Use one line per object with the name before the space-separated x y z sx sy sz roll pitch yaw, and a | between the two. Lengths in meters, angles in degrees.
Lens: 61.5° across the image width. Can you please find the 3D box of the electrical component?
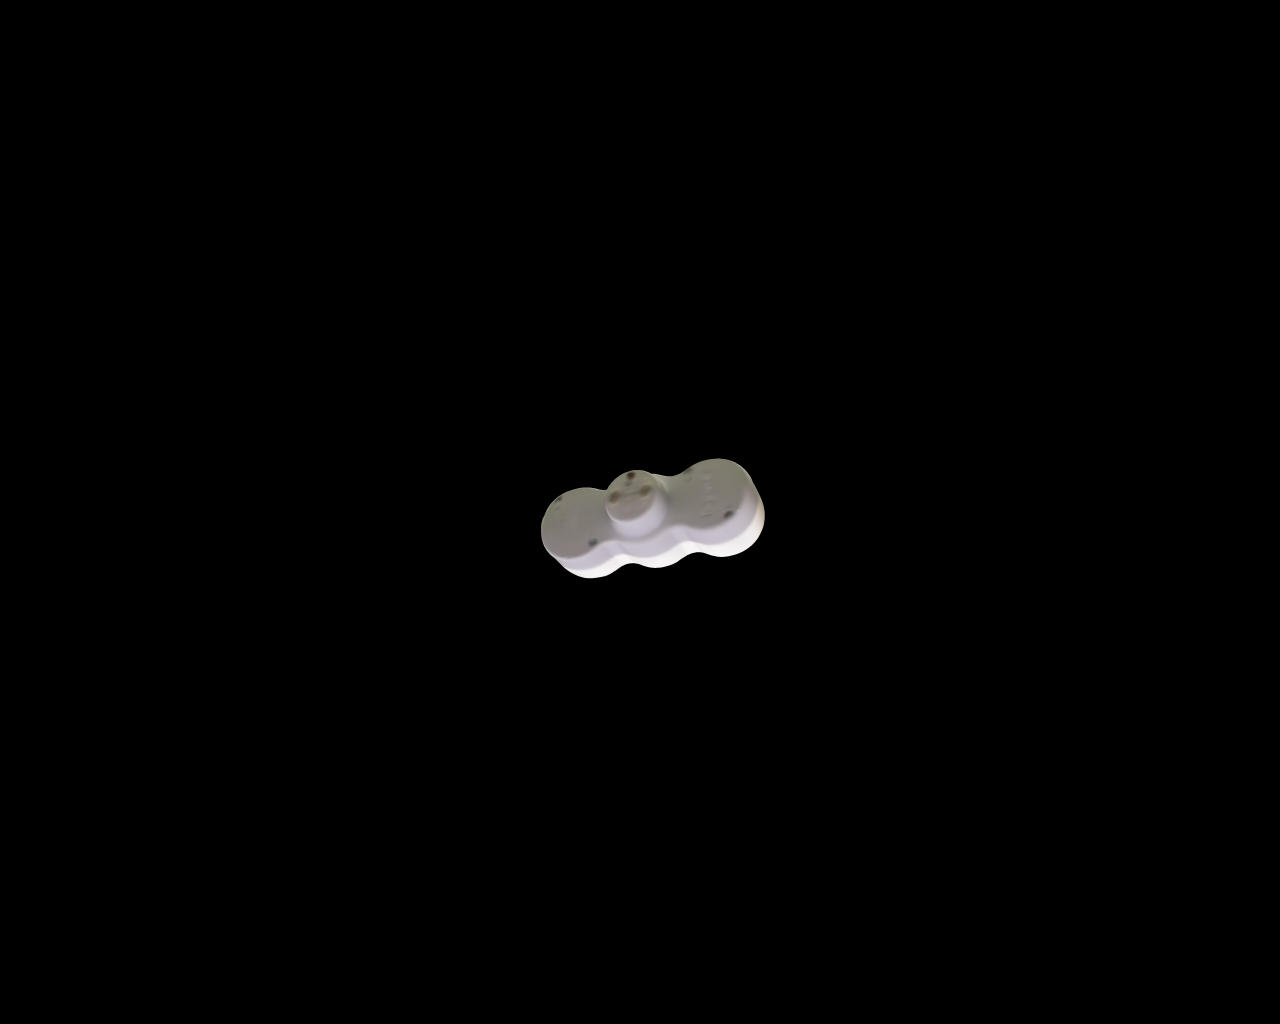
electrical component | 0.001 -0.003 0.650 0.138 0.052 0.073 -11 -32 18
